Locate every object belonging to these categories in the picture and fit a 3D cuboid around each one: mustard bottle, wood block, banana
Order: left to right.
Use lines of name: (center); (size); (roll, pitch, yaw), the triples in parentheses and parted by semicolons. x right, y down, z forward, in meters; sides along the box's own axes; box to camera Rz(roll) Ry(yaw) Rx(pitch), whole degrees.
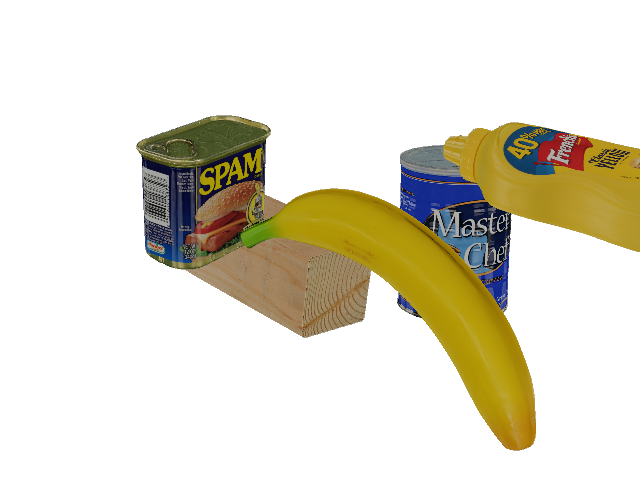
wood block: (-0.050, 0.018, 1.145); (0.090, 0.090, 0.206); (-12, 27, -41)
banana: (0.050, 0.028, 0.581); (0.198, 0.070, 0.037); (38, 25, 15)
mustard bottle: (0.175, -0.045, 0.766); (0.192, 0.058, 0.096); (18, 37, 32)

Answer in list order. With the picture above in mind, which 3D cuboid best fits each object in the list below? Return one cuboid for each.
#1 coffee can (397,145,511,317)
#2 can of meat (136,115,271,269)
coffee can: (0.122, -0.008, 0.971); (0.103, 0.140, 0.103); (0, 16, 0)
can of meat: (-0.083, -0.036, 0.771); (0.058, 0.084, 0.101); (19, 29, 31)
